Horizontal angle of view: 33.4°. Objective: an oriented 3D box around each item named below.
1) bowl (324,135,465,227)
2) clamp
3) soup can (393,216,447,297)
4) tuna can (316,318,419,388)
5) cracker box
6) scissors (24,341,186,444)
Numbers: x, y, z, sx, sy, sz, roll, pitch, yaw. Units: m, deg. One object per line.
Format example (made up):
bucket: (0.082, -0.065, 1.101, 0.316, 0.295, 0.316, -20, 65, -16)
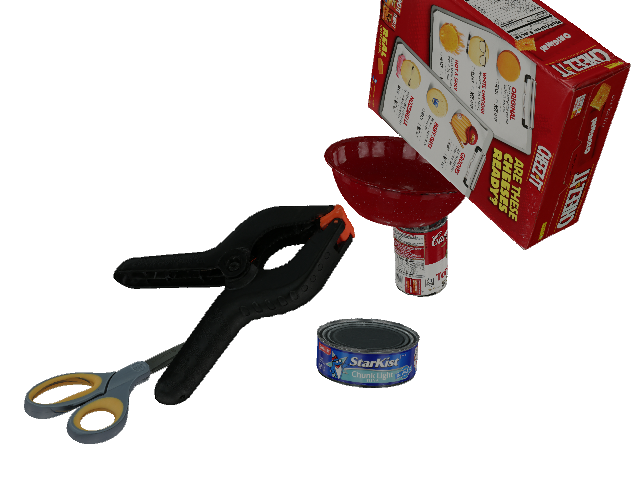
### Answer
bowl: (0.082, -0.056, 1.097, 0.162, 0.055, 0.162, 5, 24, -3)
clamp: (-0.054, 0.035, 0.711, 0.171, 0.120, 0.039, -23, -31, 9)
soup can: (0.124, 0.011, 1.328, 0.068, 0.102, 0.068, -3, 34, 2)
tuna can: (0.039, 0.094, 0.895, 0.086, 0.034, 0.086, 2, 13, -1)
cracker box: (0.133, -0.124, 0.863, 0.072, 0.164, 0.214, -25, 53, -26)
scissors: (-0.159, 0.129, 0.944, 0.201, 0.016, 0.096, -12, 36, -34)
